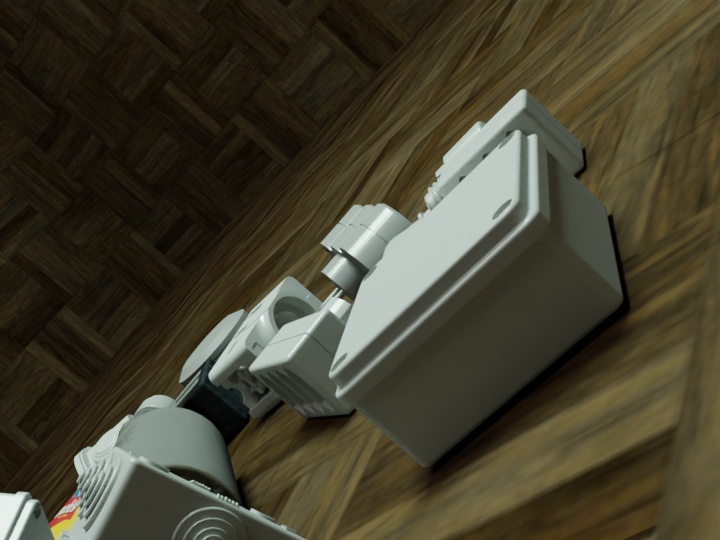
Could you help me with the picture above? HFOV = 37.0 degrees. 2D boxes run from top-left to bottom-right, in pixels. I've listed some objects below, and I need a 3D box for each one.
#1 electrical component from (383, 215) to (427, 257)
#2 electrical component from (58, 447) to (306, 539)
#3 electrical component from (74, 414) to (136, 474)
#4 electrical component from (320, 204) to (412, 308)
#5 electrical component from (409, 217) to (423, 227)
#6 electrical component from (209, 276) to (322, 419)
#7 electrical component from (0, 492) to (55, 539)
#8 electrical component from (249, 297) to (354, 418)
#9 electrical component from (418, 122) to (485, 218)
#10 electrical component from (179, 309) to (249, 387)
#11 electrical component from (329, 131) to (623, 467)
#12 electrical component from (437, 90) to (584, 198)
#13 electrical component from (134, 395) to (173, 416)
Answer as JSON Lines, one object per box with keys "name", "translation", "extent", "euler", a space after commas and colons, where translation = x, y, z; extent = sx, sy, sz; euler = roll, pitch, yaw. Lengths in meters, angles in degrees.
{"name": "electrical component", "translation": [0.040, 0.001, 0.550], "extent": [0.079, 0.044, 0.077], "euler": [-54, 11, -32]}
{"name": "electrical component", "translation": [-0.071, 0.112, 0.438], "extent": [0.048, 0.100, 0.100], "euler": [-64, 13, -13]}
{"name": "electrical component", "translation": [-0.155, 0.145, 0.749], "extent": [0.051, 0.080, 0.080], "euler": [-43, 9, -3]}
{"name": "electrical component", "translation": [0.000, 0.000, 0.711], "extent": [0.073, 0.052, 0.138], "euler": [-49, 9, -4]}
{"name": "electrical component", "translation": [0.033, 0.000, 0.619], "extent": [0.061, 0.035, 0.035], "euler": [-57, 12, -30]}
{"name": "electrical component", "translation": [-0.059, 0.052, 0.771], "extent": [0.056, 0.050, 0.089], "euler": [-42, 11, 36]}
{"name": "electrical component", "translation": [-0.239, 0.216, 0.692], "extent": [0.108, 0.056, 0.108], "euler": [-78, -13, -49]}
{"name": "electrical component", "translation": [-0.015, 0.042, 0.624], "extent": [0.075, 0.047, 0.083], "euler": [-51, 10, -20]}
{"name": "electrical component", "translation": [0.067, -0.058, 0.678], "extent": [0.078, 0.040, 0.040], "euler": [-46, 10, 20]}
{"name": "electrical component", "translation": [-0.109, 0.076, 0.898], "extent": [0.080, 0.051, 0.080], "euler": [-46, 10, 10]}
{"name": "electrical component", "translation": [0.048, 0.008, 0.444], "extent": [0.109, 0.056, 0.108], "euler": [-44, 10, 22]}
{"name": "electrical component", "translation": [0.085, -0.063, 0.600], "extent": [0.066, 0.047, 0.076], "euler": [-44, 10, 23]}
{"name": "electrical component", "translation": [-0.195, 0.149, 1.012], "extent": [0.045, 0.045, 0.055], "euler": [-43, 10, 27]}
